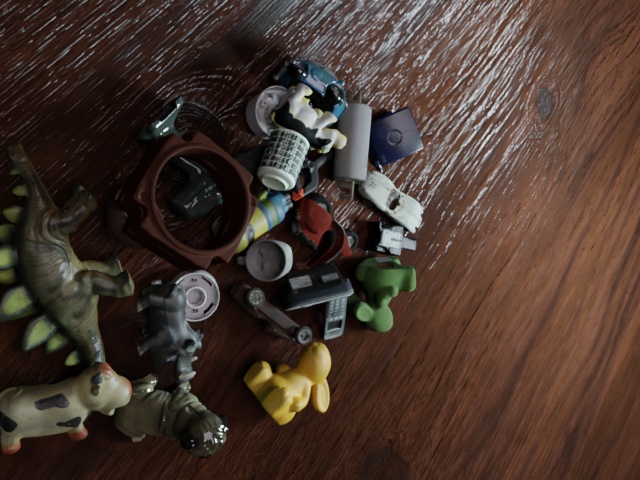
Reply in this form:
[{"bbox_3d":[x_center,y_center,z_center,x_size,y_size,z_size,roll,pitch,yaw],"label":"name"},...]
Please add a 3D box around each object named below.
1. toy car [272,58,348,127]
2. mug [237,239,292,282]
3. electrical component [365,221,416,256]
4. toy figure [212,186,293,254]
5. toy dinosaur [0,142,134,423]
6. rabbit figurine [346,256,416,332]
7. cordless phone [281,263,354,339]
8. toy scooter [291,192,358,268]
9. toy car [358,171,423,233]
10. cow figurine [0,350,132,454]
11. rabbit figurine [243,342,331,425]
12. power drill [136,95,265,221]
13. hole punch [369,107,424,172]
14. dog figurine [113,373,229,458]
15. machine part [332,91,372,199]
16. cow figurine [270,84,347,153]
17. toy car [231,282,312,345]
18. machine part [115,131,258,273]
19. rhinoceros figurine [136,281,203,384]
[{"bbox_3d":[-0.016,-0.322,1.134,0.161,0.109,0.103,34,48,-16],"label":"toy car"},{"bbox_3d":[-0.103,0.040,1.072,0.107,0.110,0.080,-1,83,-75],"label":"mug"},{"bbox_3d":[0.168,-0.001,1.271,0.119,0.048,0.074,8,86,-33],"label":"electrical component"},{"bbox_3d":[-0.131,-0.043,1.055,0.180,0.089,0.082,-35,100,-26],"label":"toy figure"},{"bbox_3d":[-0.415,0.076,0.869,0.198,0.105,0.470,-24,108,-23],"label":"toy dinosaur"},{"bbox_3d":[0.131,0.135,1.210,0.159,0.121,0.170,-6,108,-29],"label":"rabbit figurine"},{"bbox_3d":[-0.009,0.150,1.133,0.147,0.089,0.184,-12,132,-16],"label":"cordless phone"},{"bbox_3d":[-0.002,-0.003,1.148,0.183,0.075,0.135,47,68,-29],"label":"toy scooter"},{"bbox_3d":[0.171,-0.088,1.268,0.201,0.056,0.073,33,72,-28],"label":"toy car"},{"bbox_3d":[-0.397,0.248,0.839,0.195,0.086,0.127,-5,121,-19],"label":"cow figurine"},{"bbox_3d":[-0.039,0.288,1.084,0.173,0.122,0.162,-45,125,-14],"label":"rabbit figurine"},{"bbox_3d":[-0.224,-0.165,1.010,0.232,0.086,0.207,-51,121,-25],"label":"power drill"},{"bbox_3d":[0.167,-0.240,1.251,0.116,0.092,0.142,-31,110,-25],"label":"hole punch"},{"bbox_3d":[-0.263,0.303,0.908,0.172,0.191,0.121,1,89,-31],"label":"dog figurine"},{"bbox_3d":[0.071,-0.212,1.192,0.079,0.079,0.243,8,85,-33],"label":"machine part"},{"bbox_3d":[-0.020,-0.224,1.082,0.167,0.068,0.098,43,78,-30],"label":"cow figurine"},{"bbox_3d":[-0.099,0.153,1.075,0.202,0.089,0.053,44,67,-26],"label":"toy car"},{"bbox_3d":[-0.215,-0.063,0.901,0.200,0.087,0.201,39,60,-32],"label":"machine part"},{"bbox_3d":[-0.265,0.164,0.955,0.112,0.073,0.190,-6,106,-9],"label":"rhinoceros figurine"}]
